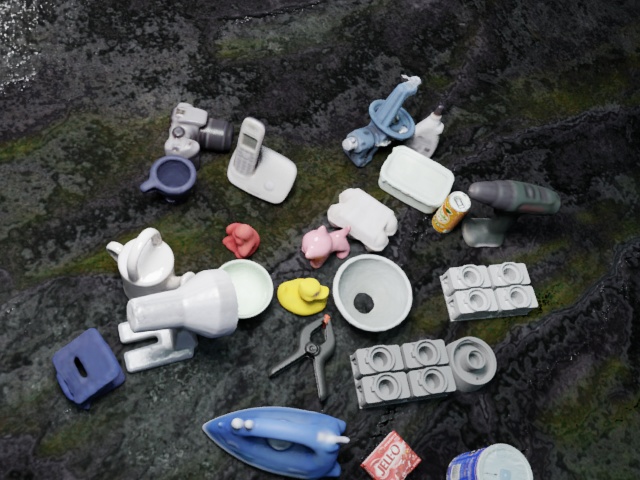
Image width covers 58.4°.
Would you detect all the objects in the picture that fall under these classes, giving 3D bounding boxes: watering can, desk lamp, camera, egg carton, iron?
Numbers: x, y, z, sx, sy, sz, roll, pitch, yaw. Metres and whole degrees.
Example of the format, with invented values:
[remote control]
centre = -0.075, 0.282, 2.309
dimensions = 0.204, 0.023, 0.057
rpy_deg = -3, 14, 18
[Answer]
[watering can]
centre = -0.312, 0.046, 1.057
dimensions = 0.173, 0.194, 0.101
rpy_deg = 7, 62, -9
[desk lamp]
centre = -0.253, 0.144, 1.010
dimensions = 0.203, 0.213, 0.118
rpy_deg = -14, 67, -19
[camera]
centre = -0.262, -0.229, 1.260
dimensions = 0.137, 0.100, 0.143
rpy_deg = 8, 62, -9
[egg carton]
centre = 0.095, -0.044, 1.267
dimensions = 0.150, 0.069, 0.107
rpy_deg = 34, 62, 5
[iron]
centre = -0.075, 0.339, 0.994
dimensions = 0.258, 0.141, 0.118
rpy_deg = 11, 62, -7

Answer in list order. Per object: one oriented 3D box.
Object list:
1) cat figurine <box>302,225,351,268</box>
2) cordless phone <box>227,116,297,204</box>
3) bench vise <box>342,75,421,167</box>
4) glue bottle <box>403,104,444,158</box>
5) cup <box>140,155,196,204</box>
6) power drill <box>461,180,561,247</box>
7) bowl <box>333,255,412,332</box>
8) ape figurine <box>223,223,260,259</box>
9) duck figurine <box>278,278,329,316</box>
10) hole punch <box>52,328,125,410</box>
[cat figurine]
centre = 0.011, 0.004, 1.196
dimensions = 0.128, 0.117, 0.067
rpy_deg = -24, 71, -22
[cordless phone]
centre = -0.117, -0.172, 1.216
dimensions = 0.147, 0.185, 0.094
rpy_deg = 24, 61, 0
[bench vise]
centre = 0.152, -0.265, 1.305
dimensions = 0.121, 0.219, 0.208
rpy_deg = 35, 62, 6
[glue bottle]
centre = 0.256, -0.261, 1.353
dimensions = 0.078, 0.173, 0.037
rpy_deg = 22, 61, -1
[cup]
centre = -0.315, -0.110, 1.191
dimensions = 0.118, 0.095, 0.091
rpy_deg = -29, 73, -24
[power drill]
centre = 0.398, -0.061, 1.265
dimensions = 0.230, 0.208, 0.075
rpy_deg = -2, 64, -13
[bowl]
centre = 0.101, 0.118, 1.184
dimensions = 0.167, 0.074, 0.167
rpy_deg = 5, 63, -10
[ape figurine]
centre = -0.159, -0.005, 1.176
dimensions = 0.076, 0.092, 0.078
rpy_deg = -1, 64, -13
[duck figurine]
centre = -0.031, 0.105, 1.154
dimensions = 0.104, 0.086, 0.077
rpy_deg = 11, 62, -7
[hole punch]
centre = -0.407, 0.226, 1.003
dimensions = 0.101, 0.091, 0.108
rpy_deg = -30, 74, -24
